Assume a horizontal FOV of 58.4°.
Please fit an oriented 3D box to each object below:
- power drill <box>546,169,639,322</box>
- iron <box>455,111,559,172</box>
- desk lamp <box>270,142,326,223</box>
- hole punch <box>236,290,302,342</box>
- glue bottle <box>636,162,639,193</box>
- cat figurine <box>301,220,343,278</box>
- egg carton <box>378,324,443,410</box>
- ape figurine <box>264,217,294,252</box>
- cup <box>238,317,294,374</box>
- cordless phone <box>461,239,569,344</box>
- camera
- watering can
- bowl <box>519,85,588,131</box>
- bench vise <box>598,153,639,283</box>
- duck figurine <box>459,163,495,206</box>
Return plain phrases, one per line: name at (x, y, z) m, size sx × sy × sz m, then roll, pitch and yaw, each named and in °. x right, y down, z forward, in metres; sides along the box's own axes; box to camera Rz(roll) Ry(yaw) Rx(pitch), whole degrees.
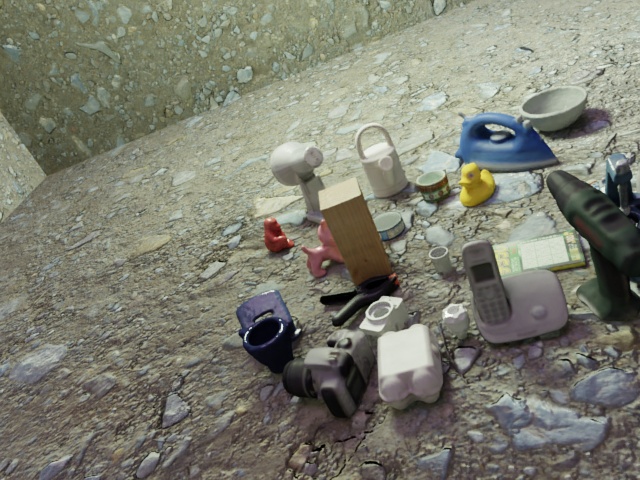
power drill at (0.436, 0.014, 0.897) m, size 0.075 × 0.209 × 0.229 m, roll -24°, pitch 29°, yaw 2°
iron at (0.450, -0.254, 1.403) m, size 0.119 × 0.142 × 0.257 m, roll -42°, pitch 33°, yaw -28°
desk lamp at (-0.023, -0.163, 1.547) m, size 0.118 × 0.214 × 0.202 m, roll -38°, pitch 31°, yaw -22°
hole punch at (-0.108, 0.170, 1.188) m, size 0.108 × 0.091 × 0.101 m, roll -28°, pitch 29°, yaw -5°
glue bottle at (0.571, -0.086, 0.996) m, size 0.037 × 0.173 × 0.078 m, roll -12°, pitch 32°, yaw 24°
cat figurine at (0.012, 0.005, 1.340) m, size 0.128 × 0.118 × 0.067 m, roll -33°, pitch 30°, yaw -13°
egg carton at (0.148, 0.207, 0.948) m, size 0.107 × 0.069 × 0.150 m, roll -18°, pitch 29°, yaw 13°
ape figurine at (-0.118, -0.018, 1.507) m, size 0.076 × 0.092 × 0.078 m, roll -17°, pitch 30°, yaw 14°
cup at (-0.101, 0.210, 1.110) m, size 0.117 × 0.095 × 0.092 m, roll 0°, pitch 37°, yaw 38°
cordless phone at (0.310, 0.072, 0.925) m, size 0.147 × 0.185 × 0.094 m, roll -17°, pitch 30°, yaw 14°
camera at (0.008, 0.222, 1.000) m, size 0.136 × 0.101 × 0.143 m, roll -6°, pitch 34°, yaw 31°
watering can at (0.160, -0.216, 1.512) m, size 0.101 × 0.194 × 0.172 m, roll -35°, pitch 30°, yaw -17°
bowl at (0.604, -0.328, 1.475) m, size 0.167 × 0.075 × 0.167 m, roll -19°, pitch 29°, yaw 11°
bench vise at (0.494, -0.062, 0.967) m, size 0.121 × 0.220 × 0.207 m, roll -23°, pitch 29°, yaw 4°
duck figurine at (0.362, -0.141, 1.342) m, size 0.105 × 0.086 × 0.077 m, roll -41°, pitch 32°, yaw -26°
